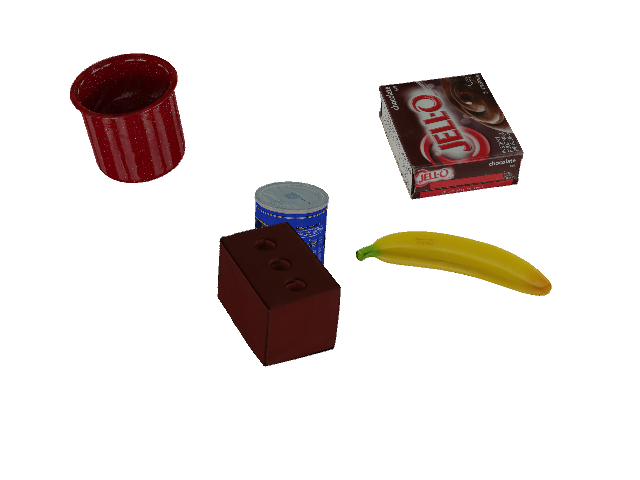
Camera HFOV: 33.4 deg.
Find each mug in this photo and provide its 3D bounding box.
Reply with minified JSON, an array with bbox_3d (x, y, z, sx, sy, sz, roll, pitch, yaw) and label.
[{"bbox_3d":[-0.168,-0.113,0.948,0.093,0.081,0.117,-15,45,-8],"label":"mug"}]

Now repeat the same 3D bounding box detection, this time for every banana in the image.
[{"bbox_3d":[0.138,0.022,1.097,0.198,0.037,0.069,9,35,11],"label":"banana"}]

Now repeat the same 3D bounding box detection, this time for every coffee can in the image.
[{"bbox_3d":[-0.043,0.000,1.502,0.103,0.140,0.103,3,24,-1],"label":"coffee can"}]

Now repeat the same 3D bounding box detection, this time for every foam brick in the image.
[{"bbox_3d":[-0.029,0.034,0.696,0.052,0.051,0.078,-14,42,-26],"label":"foam brick"}]

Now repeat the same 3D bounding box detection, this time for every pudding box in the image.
[{"bbox_3d":[0.102,-0.086,0.866,0.090,0.039,0.113,-8,42,-9],"label":"pudding box"}]
